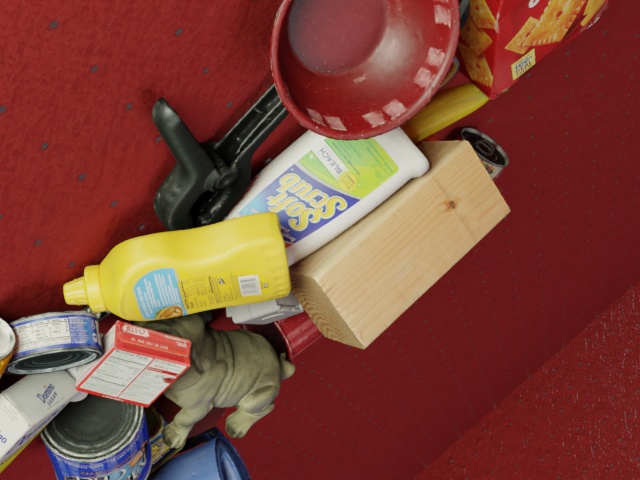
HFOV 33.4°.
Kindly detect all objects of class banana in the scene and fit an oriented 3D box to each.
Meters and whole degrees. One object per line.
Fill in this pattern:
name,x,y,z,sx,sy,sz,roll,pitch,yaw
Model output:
banana,0.094,-0.118,1.081,0.197,0.037,0.070,-29,179,-14

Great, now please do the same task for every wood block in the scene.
wood block,0.072,0.001,1.037,0.206,0.091,0.090,-41,-161,-18

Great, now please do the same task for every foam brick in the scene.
foam brick,-0.149,0.173,1.188,0.052,0.078,0.051,-17,148,-44

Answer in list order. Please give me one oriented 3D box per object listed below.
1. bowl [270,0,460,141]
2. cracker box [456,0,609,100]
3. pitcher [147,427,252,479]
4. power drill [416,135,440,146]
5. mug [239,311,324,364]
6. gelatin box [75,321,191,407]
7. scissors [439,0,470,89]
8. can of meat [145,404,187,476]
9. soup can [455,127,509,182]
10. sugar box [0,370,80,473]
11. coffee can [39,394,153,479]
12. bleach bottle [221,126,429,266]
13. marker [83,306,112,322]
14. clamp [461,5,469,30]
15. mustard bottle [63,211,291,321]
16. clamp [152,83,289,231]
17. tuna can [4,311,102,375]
bowl,0.026,-0.161,0.823,0.161,0.055,0.162,-13,122,-22
cracker box,0.204,-0.249,0.987,0.164,0.072,0.213,-38,158,-12
pitcher,-0.201,0.332,1.291,0.243,0.145,0.149,-23,180,7
power drill,0.077,-0.006,1.188,0.184,0.057,0.188,-57,168,-25
mug,-0.040,0.088,1.214,0.081,0.093,0.117,-35,-171,-29
gelatin box,-0.167,0.111,0.951,0.073,0.030,0.089,19,137,-28
scissors,0.089,-0.165,0.939,0.096,0.016,0.202,-24,167,-1
can of meat,-0.213,0.233,1.224,0.102,0.057,0.084,-39,157,-6
soup can,0.167,-0.074,1.266,0.068,0.068,0.102,-12,144,-52
sugar box,-0.299,0.188,0.960,0.176,0.048,0.093,-42,179,21
coffee can,-0.224,0.198,1.072,0.102,0.103,0.140,-33,157,-22
bleach bottle,-0.024,-0.023,0.992,0.251,0.102,0.068,-42,-176,1
marker,-0.212,0.072,0.965,0.121,0.020,0.020,-36,158,-15
clamp,0.099,-0.206,0.928,0.120,0.039,0.171,-29,167,13
mustard bottle,-0.124,0.030,0.918,0.191,0.058,0.096,-11,148,-4
clamp,-0.081,-0.069,0.894,0.164,0.036,0.210,-27,156,-31
tuna can,-0.228,0.088,0.899,0.086,0.034,0.086,-11,165,-3
